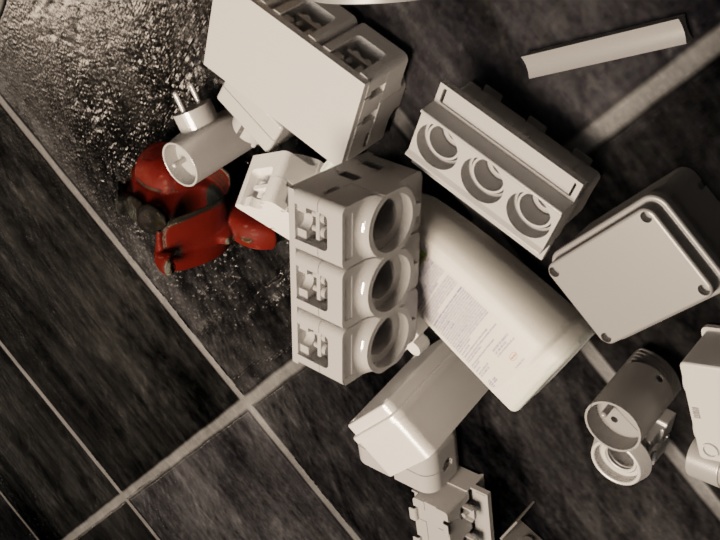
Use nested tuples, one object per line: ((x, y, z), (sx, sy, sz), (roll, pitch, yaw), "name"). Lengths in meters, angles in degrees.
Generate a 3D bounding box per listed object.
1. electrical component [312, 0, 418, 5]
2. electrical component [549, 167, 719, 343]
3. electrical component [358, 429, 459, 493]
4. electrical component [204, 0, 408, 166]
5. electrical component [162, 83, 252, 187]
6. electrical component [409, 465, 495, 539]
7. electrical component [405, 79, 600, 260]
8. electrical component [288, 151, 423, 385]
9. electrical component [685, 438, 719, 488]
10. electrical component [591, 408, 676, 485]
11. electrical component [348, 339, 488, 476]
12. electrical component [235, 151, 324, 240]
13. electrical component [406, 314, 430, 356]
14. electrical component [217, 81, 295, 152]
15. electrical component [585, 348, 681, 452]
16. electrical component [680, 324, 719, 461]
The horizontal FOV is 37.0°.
((0.017, -0.203, 0.717), (0.099, 0.099, 0.064), (26, 130, 30), "electrical component")
((0.193, -0.007, 0.727), (0.078, 0.057, 0.113), (52, 143, 0), "electrical component")
((0.044, 0.161, 1.025), (0.095, 0.054, 0.059), (20, 133, 35), "electrical component")
((-0.042, -0.165, 0.837), (0.150, 0.062, 0.089), (39, 141, 16), "electrical component")
((-0.141, -0.127, 0.959), (0.043, 0.077, 0.079), (-3, 118, 47), "electrical component")
((0.089, 0.253, 1.047), (0.079, 0.063, 0.121), (19, 133, 35), "electrical component")
((0.102, -0.076, 0.759), (0.121, 0.063, 0.078), (39, 141, 16), "electrical component")
((0.000, 0.000, 0.811), (0.062, 0.089, 0.150), (23, 126, 35), "electrical component")
((0.272, 0.144, 0.785), (0.065, 0.044, 0.044), (19, 133, 42), "electrical component")
((0.210, 0.132, 0.827), (0.048, 0.055, 0.066), (28, 137, 28), "electrical component")
((0.053, 0.115, 0.928), (0.057, 0.113, 0.078), (49, 143, -1), "electrical component")
((-0.052, -0.061, 0.915), (0.050, 0.055, 0.089), (-2, 154, 46), "electrical component")
((0.044, 0.033, 0.917), (0.066, 0.055, 0.048), (46, 143, 8), "electrical component")
((-0.086, -0.133, 0.920), (0.065, 0.047, 0.076), (48, 143, 5), "electrical component")
((0.202, 0.090, 0.778), (0.043, 0.081, 0.043), (26, 135, 29), "electrical component")
((0.272, 0.090, 0.732), (0.100, 0.048, 0.099), (6, 124, 44), "electrical component")
